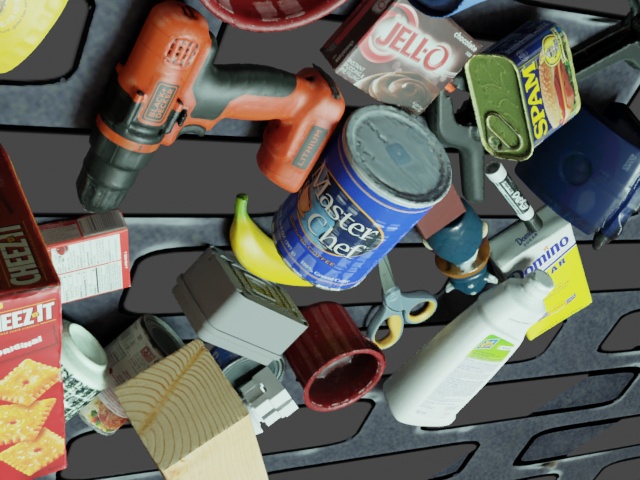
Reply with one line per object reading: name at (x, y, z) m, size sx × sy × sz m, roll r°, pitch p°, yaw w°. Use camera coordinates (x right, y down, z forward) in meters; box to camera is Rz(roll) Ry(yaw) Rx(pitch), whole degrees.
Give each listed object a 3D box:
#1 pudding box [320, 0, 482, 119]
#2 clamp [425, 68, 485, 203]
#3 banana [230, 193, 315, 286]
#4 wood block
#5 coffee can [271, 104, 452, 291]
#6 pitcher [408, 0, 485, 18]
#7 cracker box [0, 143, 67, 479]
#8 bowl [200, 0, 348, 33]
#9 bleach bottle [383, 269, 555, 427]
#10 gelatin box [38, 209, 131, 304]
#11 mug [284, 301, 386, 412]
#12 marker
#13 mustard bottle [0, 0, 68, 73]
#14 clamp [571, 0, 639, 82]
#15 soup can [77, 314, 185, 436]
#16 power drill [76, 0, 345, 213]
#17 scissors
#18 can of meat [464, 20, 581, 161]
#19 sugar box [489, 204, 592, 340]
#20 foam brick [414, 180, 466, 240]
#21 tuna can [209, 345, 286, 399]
pudding box at (0.068, -0.160, 0.891) m, size 0.090 × 0.039 × 0.113 m, roll -47°, pitch 140°, yaw 18°
clamp at (0.157, -0.117, 1.001) m, size 0.120 × 0.039 × 0.171 m, roll -46°, pitch 140°, yaw -4°
banana at (-0.021, 0.014, 1.018) m, size 0.197 × 0.037 × 0.070 m, roll 19°, pitch 119°, yaw -45°
wood block at (-0.116, 0.188, 1.006) m, size 0.090 × 0.090 × 0.206 m, roll -31°, pitch 154°, yaw -13°
coffee can at (0.033, -0.034, 0.923) m, size 0.102 × 0.103 × 0.141 m, roll -1°, pitch 148°, yaw -34°
pitcher at (0.173, -0.260, 0.779) m, size 0.242 × 0.149 × 0.145 m, roll -21°, pitch 135°, yaw -20°
cracker box at (-0.246, 0.059, 0.808) m, size 0.072 × 0.164 × 0.214 m, roll -13°, pitch 138°, yaw -25°
bowl at (-0.028, -0.227, 0.740) m, size 0.162 × 0.055 × 0.162 m, roll -19°, pitch 140°, yaw -17°
bleach bottle at (0.180, 0.120, 1.216) m, size 0.102 × 0.068 × 0.251 m, roll 8°, pitch 136°, yaw -37°
gelatin box at (-0.206, 0.016, 0.898) m, size 0.089 × 0.030 × 0.073 m, roll -14°, pitch 138°, yaw -19°
mug at (0.018, 0.119, 1.122) m, size 0.117 × 0.081 × 0.093 m, roll 1°, pitch 131°, yaw -35°
marker at (0.205, -0.043, 1.117) m, size 0.020 × 0.020 × 0.121 m, roll -39°, pitch 134°, yaw 7°
mustard bottle at (-0.246, -0.178, 0.640) m, size 0.096 × 0.058 × 0.191 m, roll -47°, pitch 139°, yaw 17°
clamp at (0.306, -0.210, 1.004) m, size 0.209 × 0.036 × 0.165 m, roll -8°, pitch 138°, yaw -28°
soup can at (-0.180, 0.126, 1.004) m, size 0.102 × 0.068 × 0.068 m, roll -41°, pitch 141°, yaw 9°
power drill at (-0.086, -0.088, 0.847) m, size 0.187 × 0.057 × 0.185 m, roll 7°, pitch 127°, yaw -39°
scissors at (0.091, 0.053, 1.141) m, size 0.096 × 0.016 × 0.202 m, roll -23°, pitch 148°, yaw -20°
can of meat at (0.182, -0.135, 0.948) m, size 0.083 × 0.058 × 0.102 m, roll -37°, pitch 122°, yaw -33°
sugar box at (0.254, 0.040, 1.231) m, size 0.093 × 0.048 × 0.176 m, roll -33°, pitch 143°, yaw 0°
foam brick at (0.097, -0.048, 1.021) m, size 0.051 × 0.053 × 0.078 m, roll -34°, pitch 141°, yaw 2°
tuna can at (-0.080, 0.135, 1.110) m, size 0.086 × 0.034 × 0.086 m, roll -19°, pitch 140°, yaw -17°
